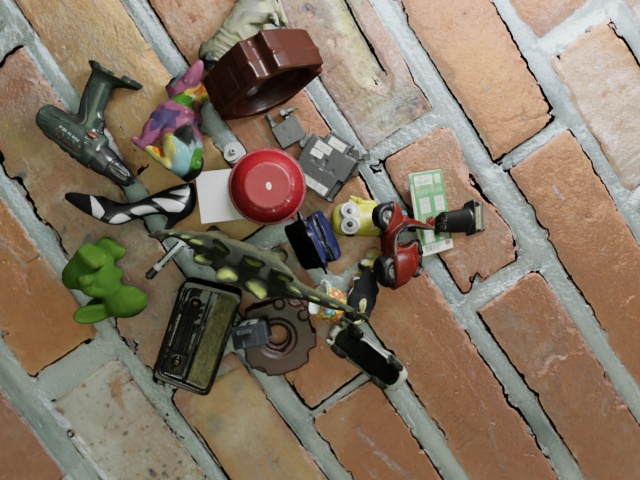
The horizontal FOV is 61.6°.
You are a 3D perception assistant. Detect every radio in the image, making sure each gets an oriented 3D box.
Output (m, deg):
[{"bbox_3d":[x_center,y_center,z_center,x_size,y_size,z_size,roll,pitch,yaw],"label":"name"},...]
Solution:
[{"bbox_3d":[-0.260,0.199,1.146,0.131,0.073,0.229,19,91,-5],"label":"radio"}]

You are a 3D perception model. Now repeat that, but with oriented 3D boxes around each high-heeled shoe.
[{"bbox_3d":[-0.390,-0.093,1.119,0.249,0.086,0.145,23,88,-10],"label":"high-heeled shoe"}]

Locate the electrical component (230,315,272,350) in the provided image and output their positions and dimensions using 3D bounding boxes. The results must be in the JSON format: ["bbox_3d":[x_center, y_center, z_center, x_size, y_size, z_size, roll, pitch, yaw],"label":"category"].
[{"bbox_3d":[-0.139,0.189,1.079,0.075,0.119,0.047,-12,94,-2],"label":"electrical component"}]

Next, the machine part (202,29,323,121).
[{"bbox_3d":[-0.112,-0.323,1.049,0.201,0.201,0.087,-24,87,-47],"label":"machine part"}]

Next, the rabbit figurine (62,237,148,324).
[{"bbox_3d":[-0.443,0.103,1.103,0.170,0.121,0.159,43,96,-3],"label":"rabbit figurine"}]

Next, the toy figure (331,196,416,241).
[{"bbox_3d":[0.113,-0.039,1.159,0.180,0.089,0.082,1,62,-14],"label":"toy figure"}]

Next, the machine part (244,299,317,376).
[{"bbox_3d":[-0.093,0.208,1.169,0.179,0.056,0.179,0,95,-4],"label":"machine part"}]

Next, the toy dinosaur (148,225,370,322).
[{"bbox_3d":[-0.124,0.065,1.088,0.472,0.198,0.105,19,95,-4],"label":"toy dinosaur"}]

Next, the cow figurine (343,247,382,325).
[{"bbox_3d":[0.098,0.098,1.157,0.068,0.098,0.167,17,92,1],"label":"cow figurine"}]

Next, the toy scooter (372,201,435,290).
[{"bbox_3d":[0.177,0.008,1.101,0.135,0.075,0.183,-8,101,-19],"label":"toy scooter"}]

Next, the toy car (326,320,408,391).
[{"bbox_3d":[0.103,0.256,1.188,0.202,0.056,0.073,39,96,-4],"label":"toy car"}]

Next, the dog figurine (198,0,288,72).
[{"bbox_3d":[-0.172,-0.447,1.113,0.191,0.121,0.172,-15,60,14],"label":"dog figurine"}]

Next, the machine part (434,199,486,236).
[{"bbox_3d":[0.309,-0.044,1.177,0.139,0.039,0.084,-11,102,-30],"label":"machine part"}]

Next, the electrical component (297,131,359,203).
[{"bbox_3d":[0.015,-0.161,1.139,0.115,0.058,0.134,35,99,3],"label":"electrical component"}]

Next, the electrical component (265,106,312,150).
[{"bbox_3d":[-0.063,-0.238,1.151,0.078,0.045,0.102,-26,95,-4],"label":"electrical component"}]

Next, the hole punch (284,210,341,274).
[{"bbox_3d":[-0.002,-0.003,1.134,0.092,0.116,0.142,-24,95,-22],"label":"hole punch"}]

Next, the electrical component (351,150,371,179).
[{"bbox_3d":[0.064,-0.165,1.174,0.094,0.021,0.063,-1,94,1],"label":"electrical component"}]

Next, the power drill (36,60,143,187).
[{"bbox_3d":[-0.447,-0.247,1.110,0.232,0.086,0.207,28,98,-3],"label":"power drill"}]

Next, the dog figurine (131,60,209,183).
[{"bbox_3d":[-0.267,-0.245,1.085,0.192,0.108,0.219,34,90,34],"label":"dog figurine"}]
